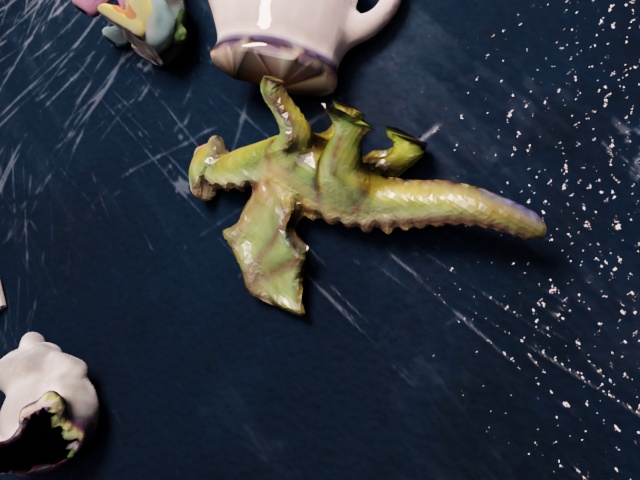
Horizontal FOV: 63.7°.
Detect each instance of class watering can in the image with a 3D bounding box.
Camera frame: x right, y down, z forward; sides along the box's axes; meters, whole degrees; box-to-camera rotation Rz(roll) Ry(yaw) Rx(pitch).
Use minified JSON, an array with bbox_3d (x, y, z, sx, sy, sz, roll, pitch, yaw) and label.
[{"bbox_3d":[-0.077,-0.297,0.627,0.348,0.103,0.226,12,80,4],"label":"watering can"}]

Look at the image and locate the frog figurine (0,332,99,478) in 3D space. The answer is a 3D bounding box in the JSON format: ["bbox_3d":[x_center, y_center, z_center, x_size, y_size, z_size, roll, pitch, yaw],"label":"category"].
[{"bbox_3d":[-0.338,0.194,0.623,0.137,0.122,0.161,-61,33,7],"label":"frog figurine"}]

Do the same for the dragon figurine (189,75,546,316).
[{"bbox_3d":[0.002,-0.029,0.574,0.414,0.122,0.240,36,107,23],"label":"dragon figurine"}]
